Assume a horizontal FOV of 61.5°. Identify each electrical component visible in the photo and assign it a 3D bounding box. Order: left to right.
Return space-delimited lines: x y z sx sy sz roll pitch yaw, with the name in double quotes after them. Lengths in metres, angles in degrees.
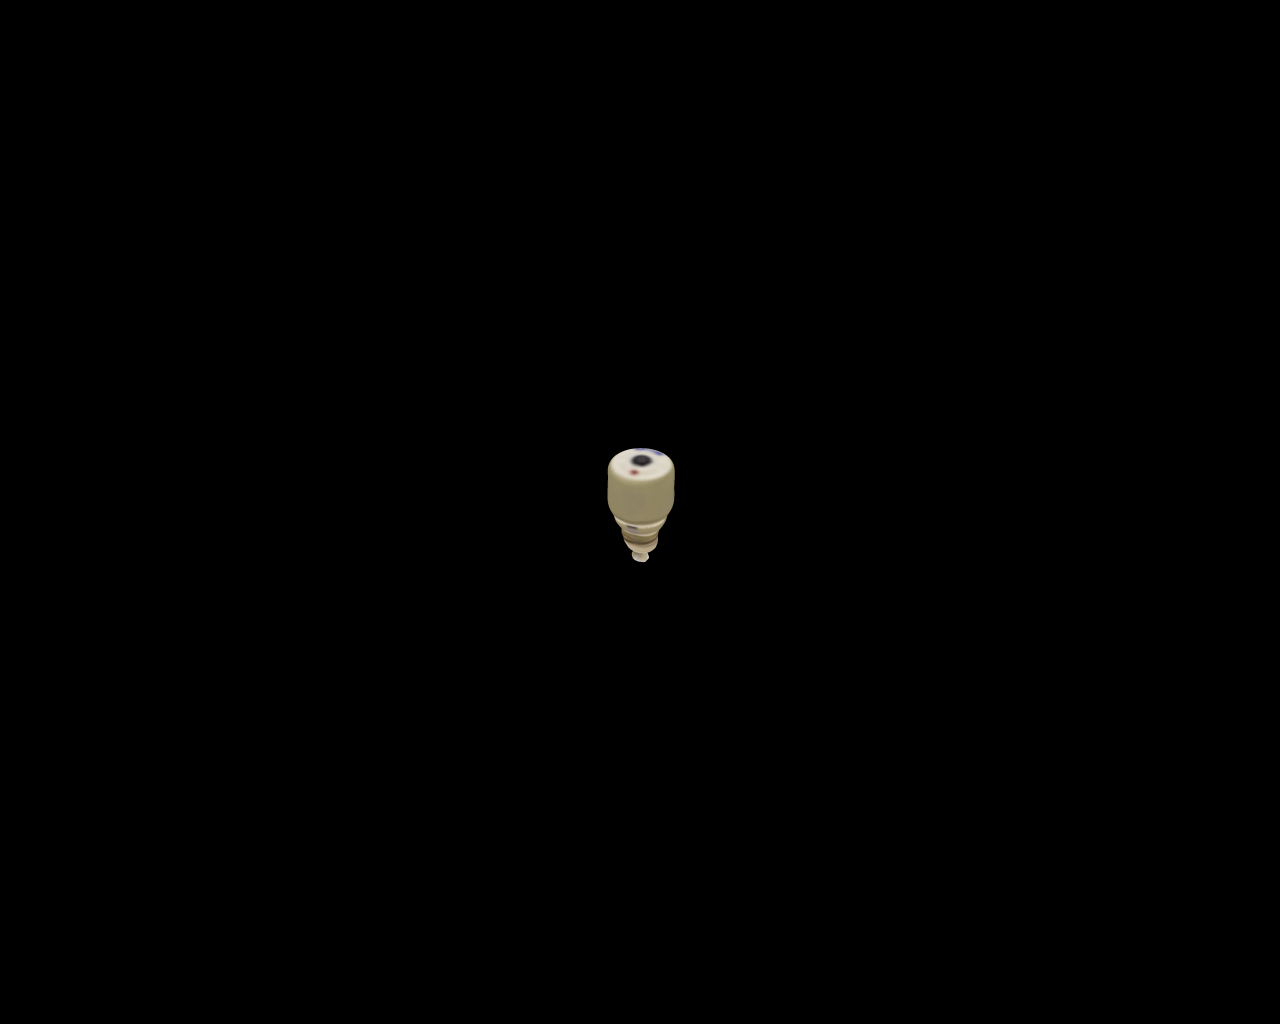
0.001 -0.003 0.650 0.040 0.078 0.040 0 35 0 "electrical component"
